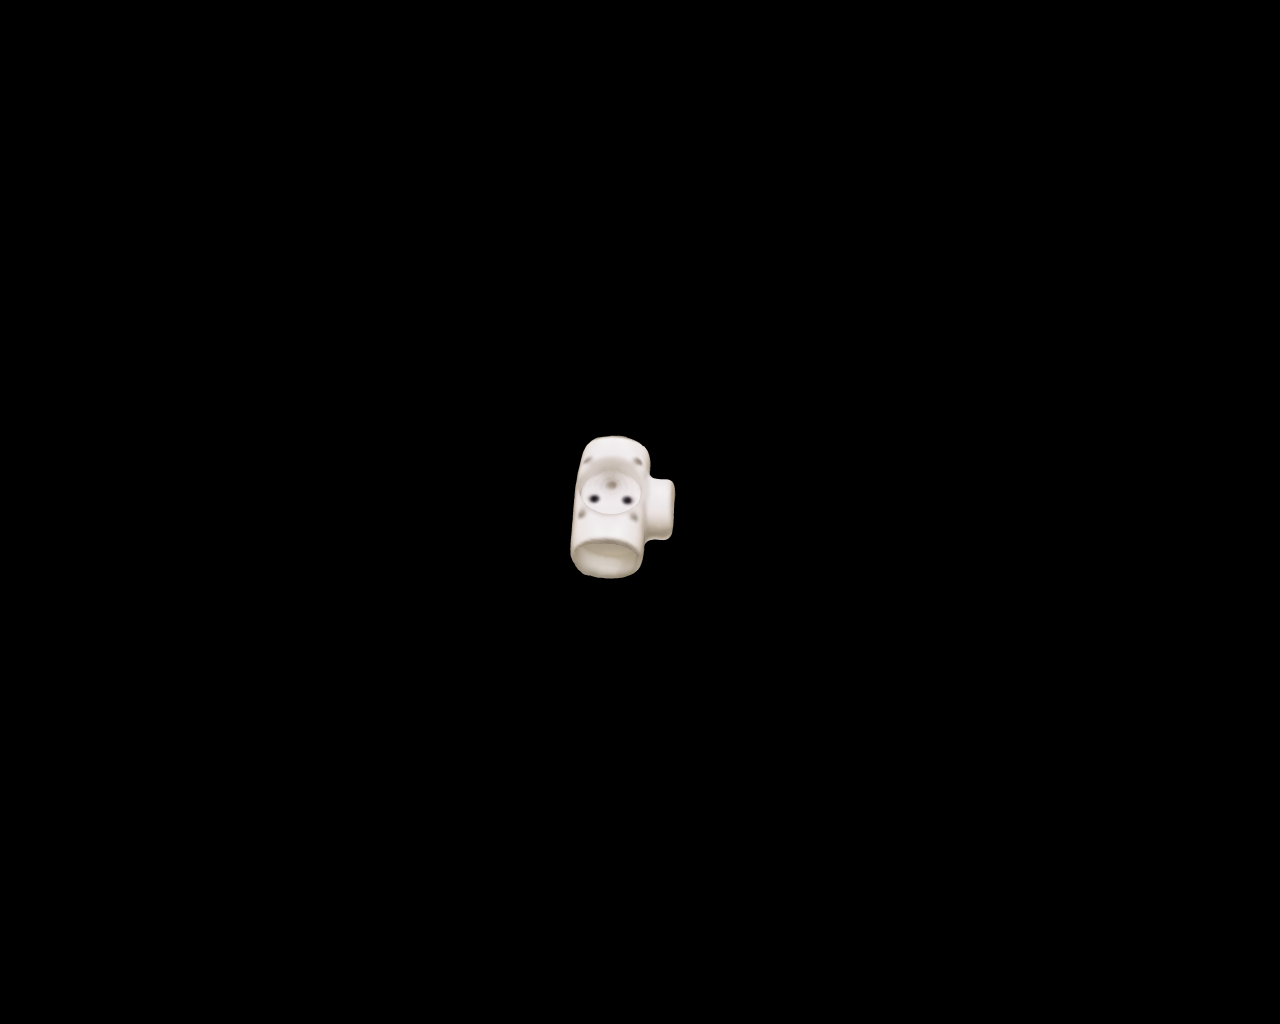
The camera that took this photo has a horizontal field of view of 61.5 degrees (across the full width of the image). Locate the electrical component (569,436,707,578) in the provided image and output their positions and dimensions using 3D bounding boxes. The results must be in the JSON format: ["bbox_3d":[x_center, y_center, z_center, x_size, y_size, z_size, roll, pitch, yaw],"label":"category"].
[{"bbox_3d":[0.001,-0.003,0.650,0.079,0.077,0.044,3,-36,2],"label":"electrical component"}]
